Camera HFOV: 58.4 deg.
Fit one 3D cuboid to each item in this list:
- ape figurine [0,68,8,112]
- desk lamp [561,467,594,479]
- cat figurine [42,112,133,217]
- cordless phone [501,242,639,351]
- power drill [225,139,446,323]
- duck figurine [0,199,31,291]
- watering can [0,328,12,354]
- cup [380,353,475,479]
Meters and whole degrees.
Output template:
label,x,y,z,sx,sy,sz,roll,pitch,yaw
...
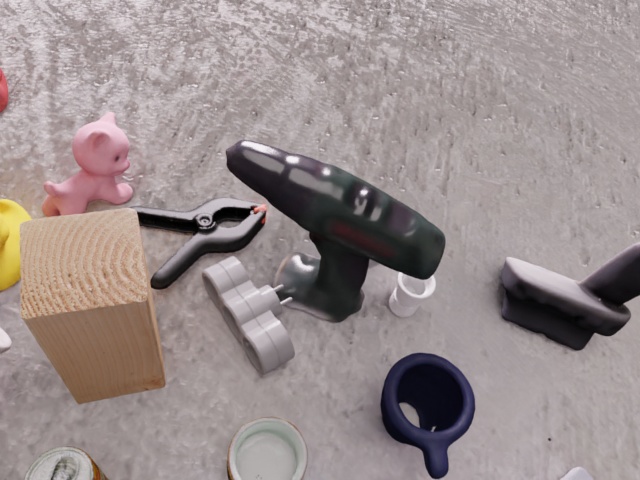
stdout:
label,x,y,z,sx,sy,sz,roll,pitch,yaw
ape figurine,-0.440,-0.207,0.724,0.078,0.092,0.076,-33,69,-27
desk lamp,0.236,0.267,0.482,0.204,0.213,0.117,-29,67,-25
cat figurine,-0.267,-0.084,0.664,0.067,0.118,0.128,33,58,11
cordless phone,0.301,0.039,0.656,0.147,0.185,0.094,19,56,2
power drill,0.006,0.002,0.608,0.229,0.208,0.076,18,56,1
duck figurine,-0.354,-0.007,0.618,0.077,0.086,0.104,6,57,-7
watering can,-0.342,0.133,0.466,0.101,0.194,0.173,22,57,4
cup,0.101,0.185,0.579,0.092,0.095,0.117,1,58,-10
